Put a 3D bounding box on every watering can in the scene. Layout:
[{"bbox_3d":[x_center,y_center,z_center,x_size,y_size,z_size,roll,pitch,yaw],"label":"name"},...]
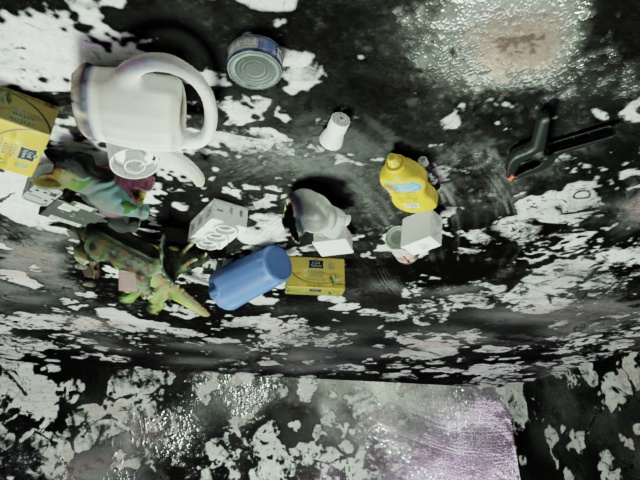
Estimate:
[{"bbox_3d":[-0.289,-0.188,0.871,0.224,0.106,0.341,6,-27,-10],"label":"watering can"}]

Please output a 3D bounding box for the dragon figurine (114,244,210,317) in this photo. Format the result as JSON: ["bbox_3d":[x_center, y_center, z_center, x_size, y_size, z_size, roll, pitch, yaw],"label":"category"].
[{"bbox_3d":[-0.446,0.102,1.464,0.407,0.125,0.239,24,-43,-28],"label":"dragon figurine"}]

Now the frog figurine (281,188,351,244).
[{"bbox_3d":[0.003,-0.058,1.150,0.160,0.122,0.137,-8,7,-25],"label":"frog figurine"}]
